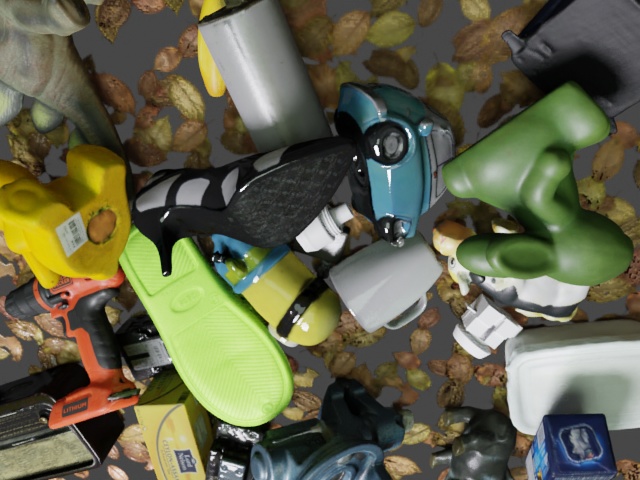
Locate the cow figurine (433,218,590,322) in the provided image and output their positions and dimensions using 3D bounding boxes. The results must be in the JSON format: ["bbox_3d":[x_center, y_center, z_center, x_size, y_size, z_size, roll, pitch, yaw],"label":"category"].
[{"bbox_3d":[0.196,0.032,0.567,0.167,0.068,0.098,11,120,5],"label":"cow figurine"}]

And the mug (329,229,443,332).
[{"bbox_3d":[0.082,0.047,0.583,0.107,0.081,0.109,-36,114,10],"label":"mug"}]

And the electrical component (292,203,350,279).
[{"bbox_3d":[-0.001,-0.002,0.604,0.063,0.021,0.094,16,115,2],"label":"electrical component"}]

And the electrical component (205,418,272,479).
[{"bbox_3d":[-0.095,0.244,0.659,0.058,0.134,0.114,13,115,3],"label":"electrical component"}]

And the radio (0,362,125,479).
[{"bbox_3d":[-0.405,0.263,0.746,0.230,0.073,0.131,-19,108,15],"label":"radio"}]

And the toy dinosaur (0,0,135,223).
[{"bbox_3d":[-0.302,-0.211,0.526,0.199,0.105,0.470,-23,112,25],"label":"toy dinosaur"}]

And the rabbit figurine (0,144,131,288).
[{"bbox_3d":[-0.285,-0.032,0.561,0.173,0.122,0.162,19,144,15],"label":"rabbit figurine"}]

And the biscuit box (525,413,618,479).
[{"bbox_3d":[0.270,0.249,0.593,0.063,0.059,0.202,-5,145,11],"label":"biscuit box"}]

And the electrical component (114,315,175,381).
[{"bbox_3d":[-0.226,0.134,0.682,0.119,0.048,0.074,-10,109,11],"label":"electrical component"}]

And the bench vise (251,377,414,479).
[{"bbox_3d":[0.051,0.263,0.583,0.223,0.241,0.128,11,112,-40],"label":"bench vise"}]

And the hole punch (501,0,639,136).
[{"bbox_3d":[0.247,-0.177,0.469,0.142,0.092,0.116,35,149,-11],"label":"hole punch"}]

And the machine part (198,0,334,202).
[{"bbox_3d":[-0.044,-0.138,0.508,0.079,0.079,0.243,-18,121,15],"label":"machine part"}]

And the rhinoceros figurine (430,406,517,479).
[{"bbox_3d":[0.198,0.293,0.673,0.112,0.073,0.190,0,110,-3],"label":"rhinoceros figurine"}]

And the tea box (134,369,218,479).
[{"bbox_3d":[-0.169,0.251,0.694,0.068,0.098,0.169,-5,110,10],"label":"tea box"}]

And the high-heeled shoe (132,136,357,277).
[{"bbox_3d":[-0.082,-0.059,0.522,0.249,0.145,0.086,-29,137,15],"label":"high-heeled shoe"}]

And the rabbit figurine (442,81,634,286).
[{"bbox_3d":[0.199,-0.026,0.471,0.159,0.121,0.170,-35,89,-7],"label":"rabbit figurine"}]

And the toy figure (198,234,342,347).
[{"bbox_3d":[-0.054,0.040,0.588,0.082,0.089,0.180,-40,94,-22],"label":"toy figure"}]

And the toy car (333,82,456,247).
[{"bbox_3d":[0.080,-0.080,0.520,0.103,0.109,0.161,-20,118,-9],"label":"toy car"}]
